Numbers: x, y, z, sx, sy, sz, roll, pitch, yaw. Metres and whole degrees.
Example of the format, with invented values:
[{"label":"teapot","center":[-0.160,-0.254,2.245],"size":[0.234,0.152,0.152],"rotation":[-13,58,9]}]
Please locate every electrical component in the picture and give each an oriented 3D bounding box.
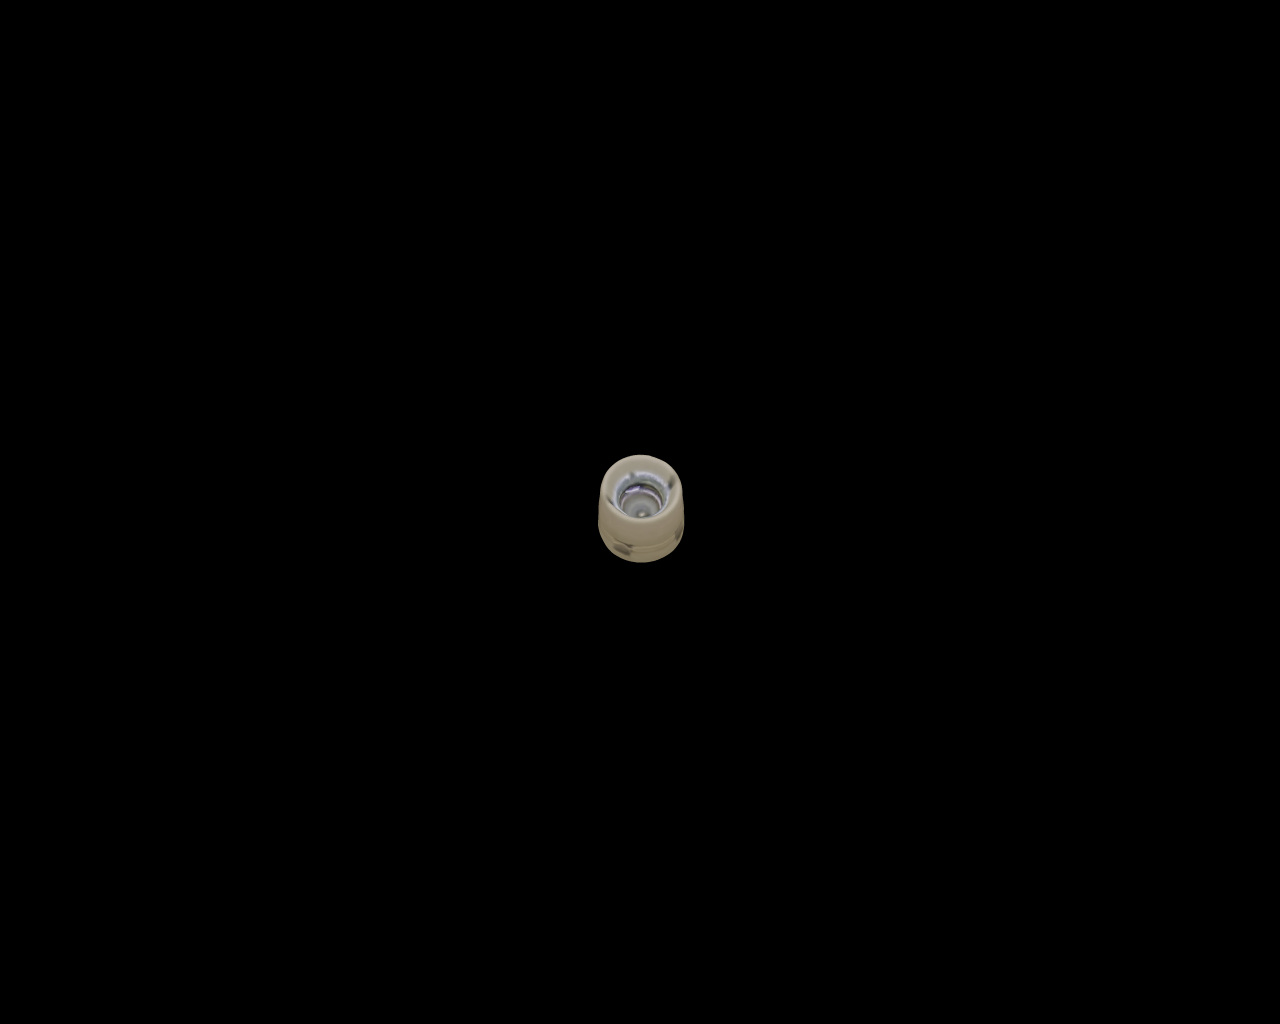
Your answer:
[{"label":"electrical component","center":[0.001,-0.003,0.650],"size":[0.055,0.055,0.047],"rotation":[0,-31,0]}]
